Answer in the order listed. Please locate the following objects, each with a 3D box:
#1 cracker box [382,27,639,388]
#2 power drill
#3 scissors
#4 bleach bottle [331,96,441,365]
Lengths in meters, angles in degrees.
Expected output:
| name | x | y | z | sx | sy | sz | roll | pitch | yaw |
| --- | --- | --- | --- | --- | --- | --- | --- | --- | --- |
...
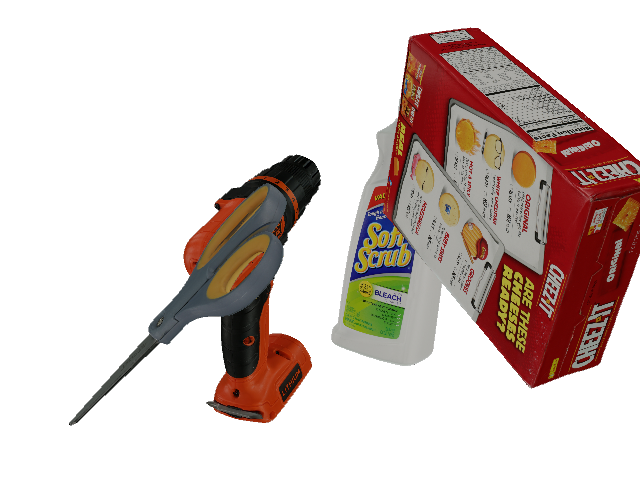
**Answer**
| name | x | y | z | sx | sy | sz | roll | pitch | yaw |
| --- | --- | --- | --- | --- | --- | --- | --- | --- | --- |
| cracker box | 0.132 | -0.030 | 0.760 | 0.072 | 0.164 | 0.214 | -14 | 43 | -24 |
| power drill | -0.046 | 0.039 | 0.876 | 0.057 | 0.188 | 0.184 | 9 | 30 | 24 |
| scissors | -0.083 | 0.053 | 0.634 | 0.016 | 0.202 | 0.096 | 36 | 4 | -25 |
| bleach bottle | 0.071 | -0.013 | 1.020 | 0.103 | 0.251 | 0.067 | 15 | 20 | 32 |
